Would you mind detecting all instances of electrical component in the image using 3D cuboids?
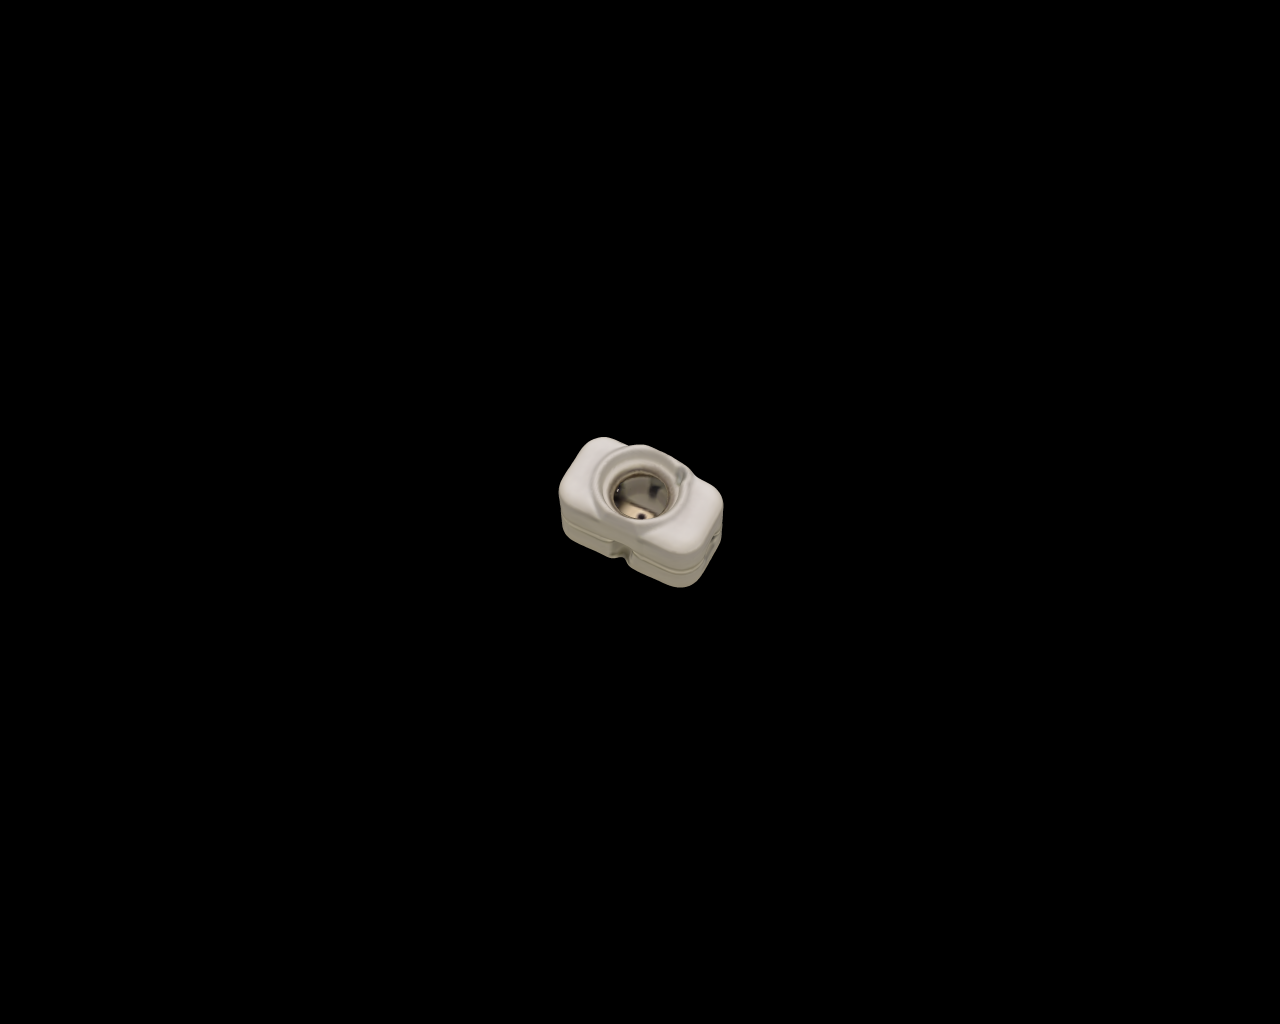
[{"bbox_3d":[0.001,-0.003,0.650,0.095,0.054,0.059,25,-27,14],"label":"electrical component"}]
